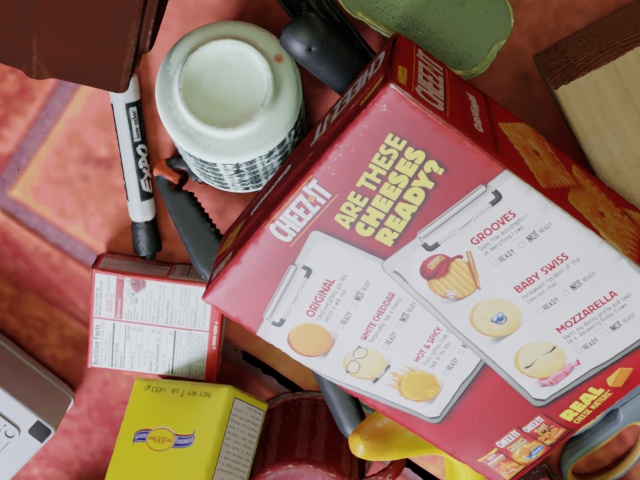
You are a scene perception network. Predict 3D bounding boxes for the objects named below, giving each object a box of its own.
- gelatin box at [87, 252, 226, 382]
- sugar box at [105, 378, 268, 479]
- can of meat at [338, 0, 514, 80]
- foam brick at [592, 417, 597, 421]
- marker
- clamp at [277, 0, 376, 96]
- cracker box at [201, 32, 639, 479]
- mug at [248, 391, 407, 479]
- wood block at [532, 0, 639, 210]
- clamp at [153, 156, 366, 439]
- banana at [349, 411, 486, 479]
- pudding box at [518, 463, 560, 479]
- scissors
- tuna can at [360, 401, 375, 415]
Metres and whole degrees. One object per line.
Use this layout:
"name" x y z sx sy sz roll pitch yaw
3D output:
"gelatin box" -0.107 0.051 0.703 0.089 0.030 0.073 7 112 0
"sugar box" -0.099 0.178 0.673 0.094 0.176 0.048 -3 152 39
"can of meat" 0.056 -0.137 0.593 0.102 0.084 0.057 30 110 -8
"foam brick" 0.135 0.085 0.683 0.051 0.053 0.078 -28 92 14
"marker" -0.116 -0.044 0.672 0.020 0.020 0.121 -3 111 4
"clamp" 0.025 -0.096 0.614 0.039 0.120 0.171 -33 131 18
"cracker box" 0.072 0.019 0.569 0.213 0.072 0.164 34 121 -15
"mug" 0.001 0.158 0.712 0.117 0.081 0.093 -14 110 8
"wood block" 0.214 -0.031 0.624 0.090 0.091 0.206 -28 107 12
"clamp" -0.004 0.001 0.660 0.210 0.036 0.164 38 90 4
"banana" 0.077 0.132 0.677 0.037 0.197 0.069 27 79 33
"pudding box" 0.135 0.216 0.742 0.114 0.039 0.090 -32 120 15
"scissors" 0.219 0.085 0.708 0.096 0.016 0.202 34 109 -9
"tuna can" 0.050 0.073 0.702 0.086 0.033 0.086 1 111 2
